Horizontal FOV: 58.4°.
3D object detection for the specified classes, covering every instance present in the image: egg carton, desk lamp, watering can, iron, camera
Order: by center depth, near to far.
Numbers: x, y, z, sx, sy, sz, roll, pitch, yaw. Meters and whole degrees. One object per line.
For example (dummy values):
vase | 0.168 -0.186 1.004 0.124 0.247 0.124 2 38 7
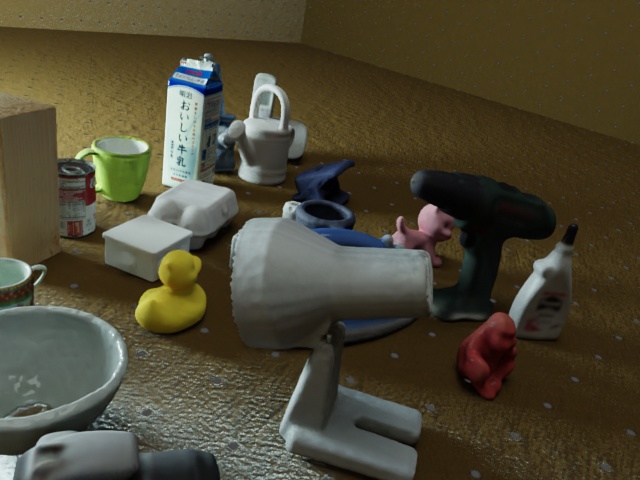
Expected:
camera | -0.137 0.193 0.399 0.137 0.101 0.143 0 27 -21
desk lamp | 0.015 0.092 0.537 0.203 0.213 0.118 14 25 8
iron | 0.029 0.044 0.730 0.259 0.141 0.118 -1 27 -23
egg carton | -0.197 -0.044 0.912 0.107 0.069 0.150 15 25 9
watering can | -0.111 -0.216 1.163 0.100 0.194 0.173 15 25 11

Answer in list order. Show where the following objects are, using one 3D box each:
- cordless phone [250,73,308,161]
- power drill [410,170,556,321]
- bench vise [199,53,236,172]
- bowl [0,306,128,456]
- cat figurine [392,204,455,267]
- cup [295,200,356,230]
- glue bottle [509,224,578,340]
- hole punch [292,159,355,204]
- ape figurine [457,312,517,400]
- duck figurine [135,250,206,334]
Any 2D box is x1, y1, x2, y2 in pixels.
cordless phone | -0.097 -0.280 1.314 0.147 0.185 0.094 7 25 -7
power drill | 0.210 0.008 0.799 0.230 0.208 0.075 1 27 -20
bench vise | -0.212 -0.264 1.194 0.206 0.220 0.122 30 31 35
bowl | -0.258 0.133 0.509 0.167 0.075 0.167 9 25 -4
cat figurine | 0.173 -0.019 0.947 0.128 0.118 0.067 -4 29 -28
cup | 0.008 0.003 0.863 0.092 0.095 0.117 -2 28 -25
glue bottle | 0.314 0.056 0.778 0.078 0.173 0.037 3 26 -14
hole punch | 0.007 -0.120 1.129 0.101 0.091 0.109 18 26 16
ape figurine | 0.204 0.129 0.678 0.078 0.092 0.076 0 27 -22
duck figurine | -0.176 0.056 0.691 0.077 0.086 0.105 18 26 16
